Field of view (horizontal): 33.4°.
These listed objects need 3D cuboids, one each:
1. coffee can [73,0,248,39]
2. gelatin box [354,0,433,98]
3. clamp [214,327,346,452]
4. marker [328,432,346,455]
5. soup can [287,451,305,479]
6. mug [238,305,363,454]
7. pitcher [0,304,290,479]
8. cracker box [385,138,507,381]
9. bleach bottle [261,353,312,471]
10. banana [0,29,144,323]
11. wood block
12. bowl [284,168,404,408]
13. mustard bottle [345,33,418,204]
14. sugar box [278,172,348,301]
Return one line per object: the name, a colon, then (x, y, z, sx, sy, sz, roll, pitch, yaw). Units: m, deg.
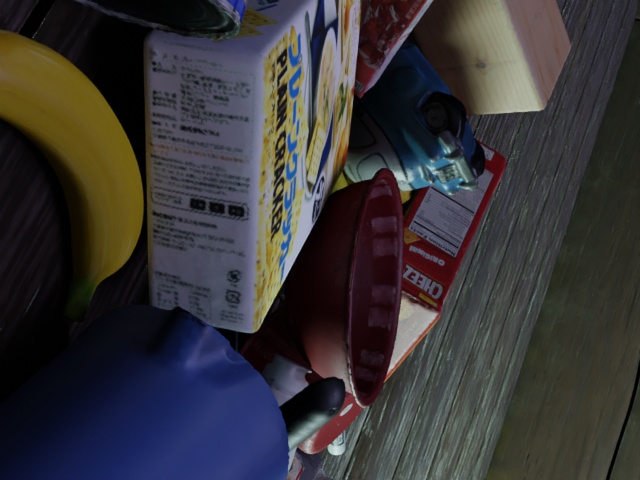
coffee can: (-0.061, -0.166, 0.433, 0.102, 0.103, 0.140, 27, 79, -72)
gelatin box: (0.023, -0.149, 0.698, 0.089, 0.073, 0.030, -54, 177, 34)
clamp: (-0.060, 0.115, 0.606, 0.039, 0.120, 0.171, 18, 110, -40)
marker: (0.017, 0.174, 1.082, 0.020, 0.020, 0.121, -57, 155, -44)
soup can: (-0.062, 0.198, 0.787, 0.068, 0.069, 0.102, 80, 31, -52)
mug: (-0.012, 0.111, 0.803, 0.093, 0.081, 0.117, -39, 158, -31)
pitcher: (-0.127, 0.146, 0.469, 0.242, 0.145, 0.149, -41, 113, -53)
cracker box: (0.087, 0.021, 0.999, 0.213, 0.072, 0.164, -60, 180, -41)
bleach bottle: (-0.074, 0.191, 0.683, 0.251, 0.068, 0.102, -64, 167, -4)
banana: (-0.115, -0.036, 0.483, 0.198, 0.037, 0.069, 79, 29, -54)
wood block: (0.120, -0.207, 0.849, 0.206, 0.091, 0.090, 60, 45, -37)
bowl: (0.015, 0.030, 0.724, 0.162, 0.055, 0.162, 5, 90, -75)
mustard bottle: (0.064, -0.092, 0.938, 0.096, 0.058, 0.191, 10, 94, -70)
sugar box: (-0.005, 0.001, 0.831, 0.176, 0.048, 0.093, 54, 54, -66)
